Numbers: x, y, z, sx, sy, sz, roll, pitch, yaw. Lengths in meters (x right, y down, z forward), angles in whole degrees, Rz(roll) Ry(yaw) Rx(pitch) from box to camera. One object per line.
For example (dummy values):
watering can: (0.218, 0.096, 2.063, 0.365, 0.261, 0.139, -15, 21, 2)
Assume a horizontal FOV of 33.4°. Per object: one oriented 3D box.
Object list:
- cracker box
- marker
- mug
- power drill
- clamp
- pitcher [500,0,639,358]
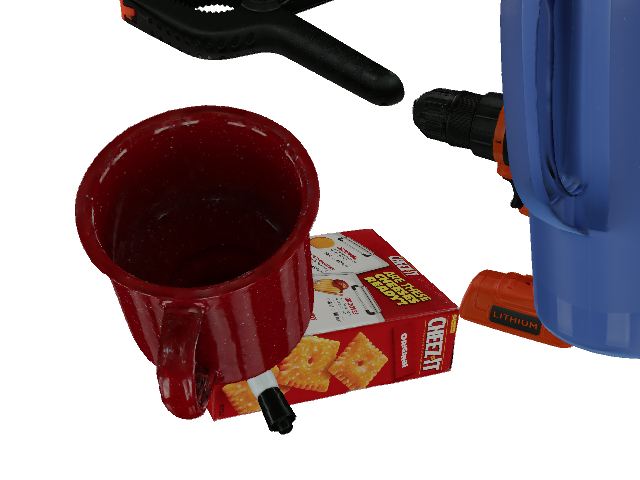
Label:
cracker box: (-0.017, 0.065, 0.904, 0.213, 0.072, 0.164, -8, 28, -23)
marker: (-0.047, 0.073, 0.693, 0.020, 0.121, 0.020, -22, -31, -14)
mug: (-0.045, 0.016, 0.428, 0.093, 0.117, 0.081, 1, -36, 4)
power drill: (0.152, -0.020, 0.818, 0.185, 0.188, 0.057, 17, 34, 26)
clamp: (-0.035, -0.153, 0.741, 0.210, 0.164, 0.036, -1, -42, -3)
pitcher: (0.161, -0.061, 0.558, 0.149, 0.243, 0.145, -4, 23, 2)
